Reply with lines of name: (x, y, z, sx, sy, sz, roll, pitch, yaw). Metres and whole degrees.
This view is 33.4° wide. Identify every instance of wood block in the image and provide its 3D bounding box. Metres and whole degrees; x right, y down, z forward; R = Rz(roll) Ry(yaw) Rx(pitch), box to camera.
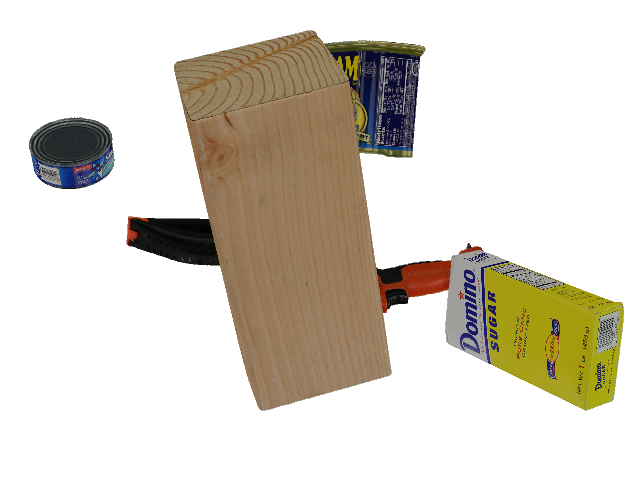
wood block: (-0.021, -0.010, 0.658, 0.090, 0.206, 0.090, -15, 32, -7)

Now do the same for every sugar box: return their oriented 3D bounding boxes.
sugar box: (0.189, 0.077, 0.971, 0.048, 0.093, 0.176, -11, 21, -38)

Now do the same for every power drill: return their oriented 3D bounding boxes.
power drill: (0.103, 0.061, 1.194, 0.187, 0.057, 0.184, -4, 28, -5)

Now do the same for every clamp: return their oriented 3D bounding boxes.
clamp: (-0.072, 0.007, 0.957, 0.210, 0.036, 0.164, 6, 12, -2)

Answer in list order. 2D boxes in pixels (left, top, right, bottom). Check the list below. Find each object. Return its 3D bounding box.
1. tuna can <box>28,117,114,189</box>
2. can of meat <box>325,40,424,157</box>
tuna can: (-0.260, -0.091, 1.121, 0.086, 0.034, 0.086, 1, 41, -1)
can of meat: (0.033, -0.109, 0.827, 0.057, 0.084, 0.102, 1, 7, -28)
